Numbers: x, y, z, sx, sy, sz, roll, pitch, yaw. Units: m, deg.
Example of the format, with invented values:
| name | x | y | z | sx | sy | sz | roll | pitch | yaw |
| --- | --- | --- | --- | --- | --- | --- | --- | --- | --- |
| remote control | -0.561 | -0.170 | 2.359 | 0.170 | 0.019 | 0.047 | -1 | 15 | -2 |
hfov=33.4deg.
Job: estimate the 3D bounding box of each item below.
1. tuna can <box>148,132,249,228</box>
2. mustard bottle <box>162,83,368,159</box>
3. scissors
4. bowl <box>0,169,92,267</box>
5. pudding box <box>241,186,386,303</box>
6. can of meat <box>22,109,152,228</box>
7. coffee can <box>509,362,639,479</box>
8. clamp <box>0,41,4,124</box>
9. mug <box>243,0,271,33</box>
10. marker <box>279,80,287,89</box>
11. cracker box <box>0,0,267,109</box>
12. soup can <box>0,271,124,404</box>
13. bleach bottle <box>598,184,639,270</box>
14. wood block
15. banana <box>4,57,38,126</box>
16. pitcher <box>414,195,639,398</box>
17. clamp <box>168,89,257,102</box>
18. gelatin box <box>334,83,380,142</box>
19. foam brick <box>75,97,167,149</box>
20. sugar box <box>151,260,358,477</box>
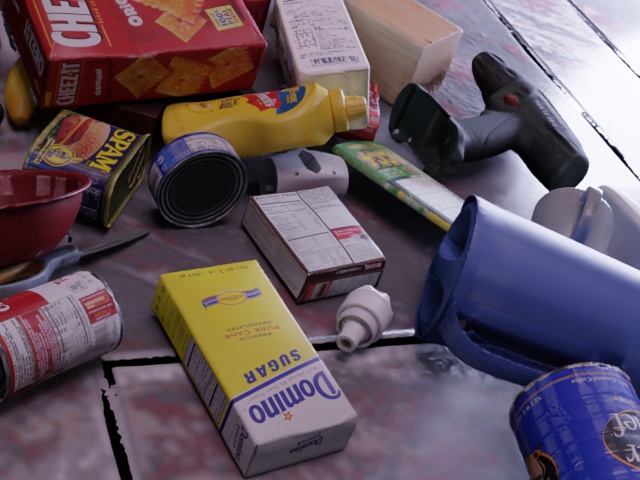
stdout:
| name | x | y | z | sx | sy | sz | roll | pitch | yaw |
| --- | --- | --- | --- | --- | --- | --- | --- | --- | --- |
| tuna can | -0.109 | -0.054 | 0.952 | 0.086 | 0.086 | 0.034 | -5 | 43 | -29 |
| mustard bottle | -0.050 | -0.112 | 1.014 | 0.191 | 0.058 | 0.096 | -9 | 21 | 1 |
| scissors | -0.227 | 0.013 | 0.869 | 0.096 | 0.016 | 0.201 | 6 | 16 | 18 |
| bowl | -0.257 | -0.015 | 0.831 | 0.162 | 0.055 | 0.162 | -2 | 14 | 0 |
| pudding box | -0.006 | 0.001 | 0.971 | 0.089 | 0.039 | 0.114 | -10 | 45 | -33 |
| can of meat | -0.207 | -0.066 | 0.948 | 0.084 | 0.057 | 0.102 | 19 | 37 | 3 |
| coffee can | 0.210 | 0.177 | 0.798 | 0.102 | 0.103 | 0.140 | 7 | 39 | -17 |
| clamp | -0.376 | -0.181 | 1.028 | 0.164 | 0.036 | 0.210 | 10 | 36 | -13 |
| mug | -0.106 | -0.265 | 1.218 | 0.093 | 0.082 | 0.117 | -1 | 42 | -25 |
| marker | -0.035 | -0.166 | 1.179 | 0.020 | 0.020 | 0.121 | 22 | 37 | 2 |
| cracker box | -0.181 | -0.213 | 1.019 | 0.213 | 0.072 | 0.164 | -9 | 56 | -29 |
| soup can | -0.202 | 0.068 | 0.773 | 0.069 | 0.069 | 0.102 | 41 | 41 | 25 |
| bleach bottle | 0.402 | -0.020 | 1.164 | 0.250 | 0.068 | 0.103 | -7 | 47 | -34 |
| wood block | 0.053 | -0.254 | 1.270 | 0.206 | 0.090 | 0.090 | 37 | 41 | 21 |
| banana | -0.264 | -0.174 | 1.070 | 0.070 | 0.037 | 0.197 | 27 | 38 | 11 |
| pitcher | 0.211 | 0.070 | 0.917 | 0.242 | 0.145 | 0.149 | 21 | 79 | -4 |
| clamp | -0.118 | -0.161 | 1.120 | 0.171 | 0.039 | 0.120 | 29 | 42 | 13 |
| gelatin box | 0.028 | -0.148 | 1.176 | 0.073 | 0.030 | 0.089 | 14 | 37 | -7 |
| foam brick | -0.192 | -0.121 | 1.025 | 0.078 | 0.051 | 0.053 | 16 | 37 | -5 |
| sugar box | -0.053 | 0.094 | 0.830 | 0.093 | 0.048 | 0.176 | -10 | 45 | -33 |
